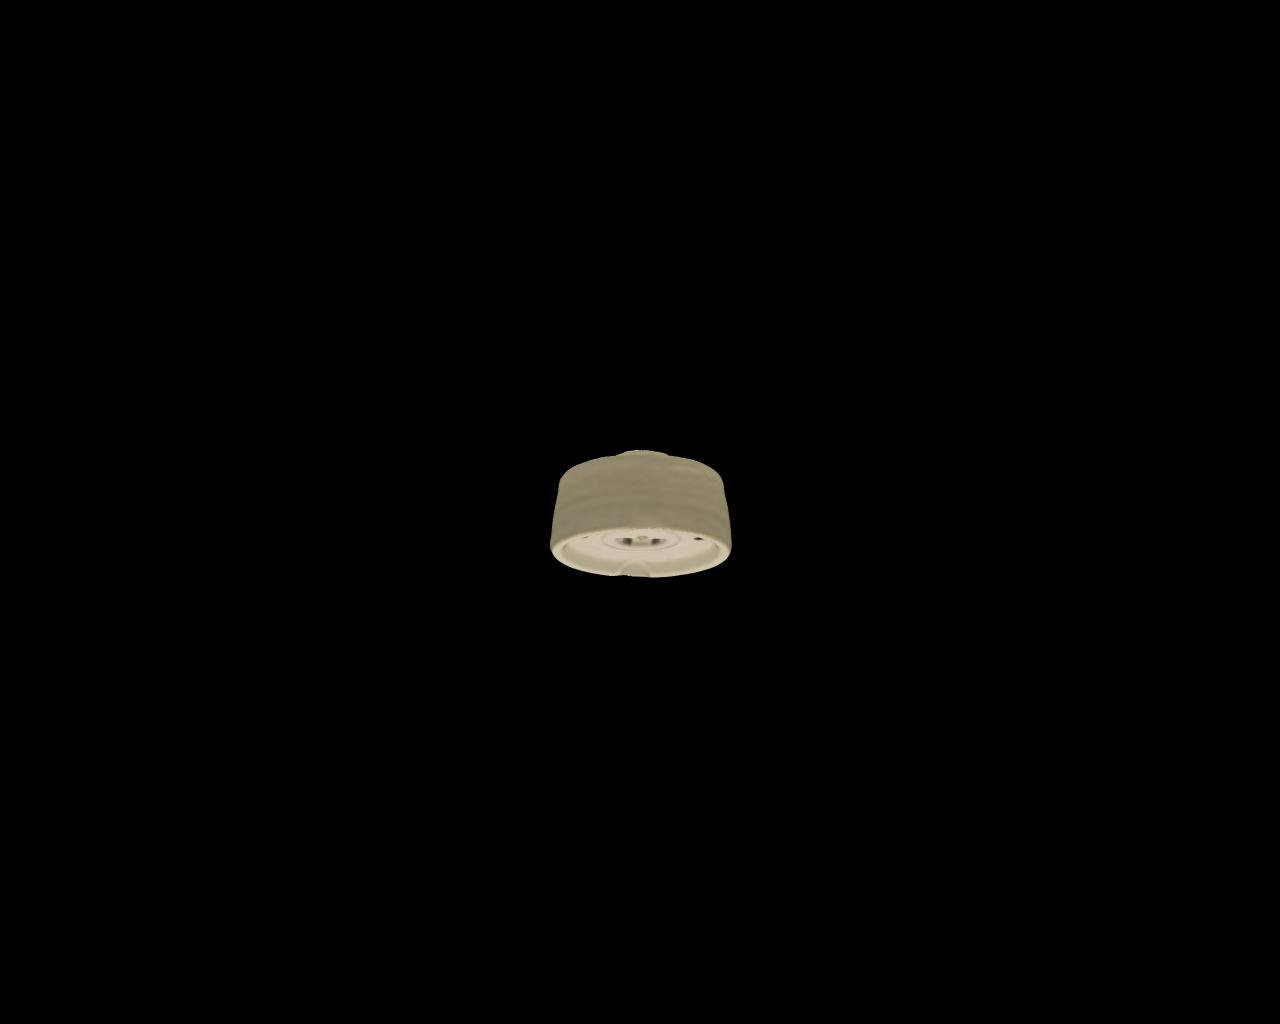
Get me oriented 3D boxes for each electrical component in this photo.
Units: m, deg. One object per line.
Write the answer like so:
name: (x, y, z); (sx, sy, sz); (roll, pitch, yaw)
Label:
electrical component: (0.001, -0.003, 0.650); (0.108, 0.060, 0.108); (0, -18, 0)
